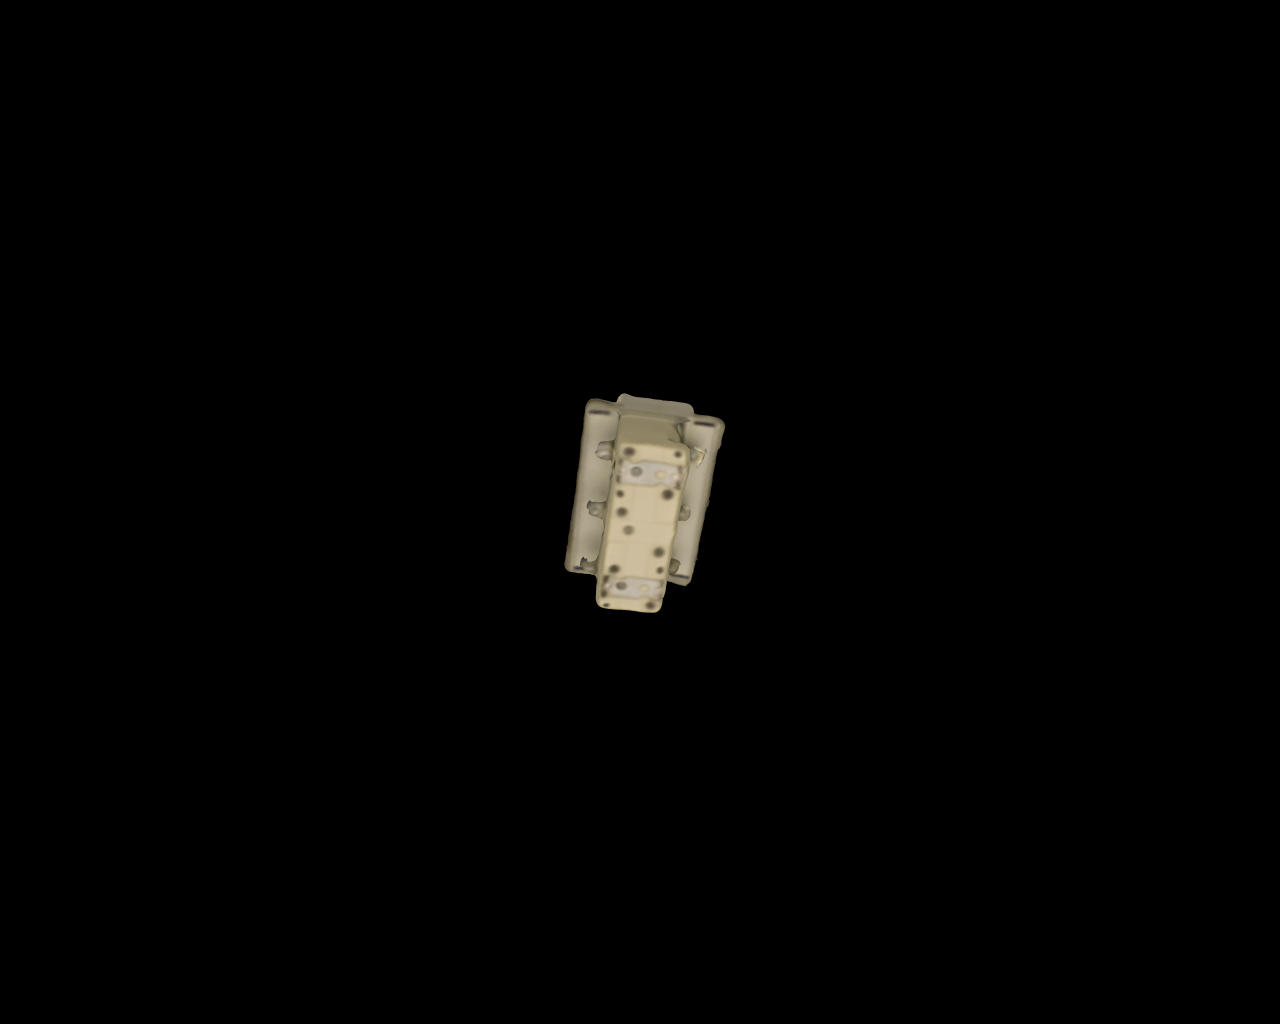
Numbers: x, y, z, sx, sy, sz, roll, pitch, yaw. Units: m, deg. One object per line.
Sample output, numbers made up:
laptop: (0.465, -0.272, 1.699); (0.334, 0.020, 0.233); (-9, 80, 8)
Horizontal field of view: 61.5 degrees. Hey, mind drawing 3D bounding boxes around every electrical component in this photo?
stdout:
electrical component: (0.001, -0.003, 0.650); (0.079, 0.121, 0.063); (7, 32, -5)
